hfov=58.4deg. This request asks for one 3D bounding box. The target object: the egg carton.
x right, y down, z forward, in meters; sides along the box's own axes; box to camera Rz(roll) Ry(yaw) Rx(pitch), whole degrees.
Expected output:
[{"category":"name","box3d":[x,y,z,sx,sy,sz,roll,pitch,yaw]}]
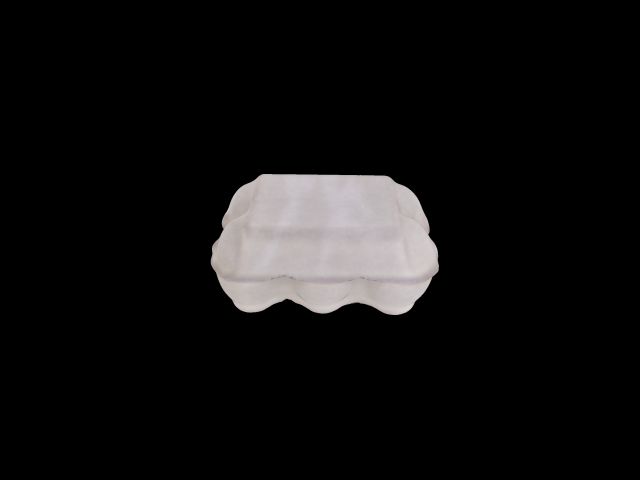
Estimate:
[{"category":"egg carton","box3d":[0.004,0.001,0.400,0.150,0.069,0.107,0,32,0]}]
